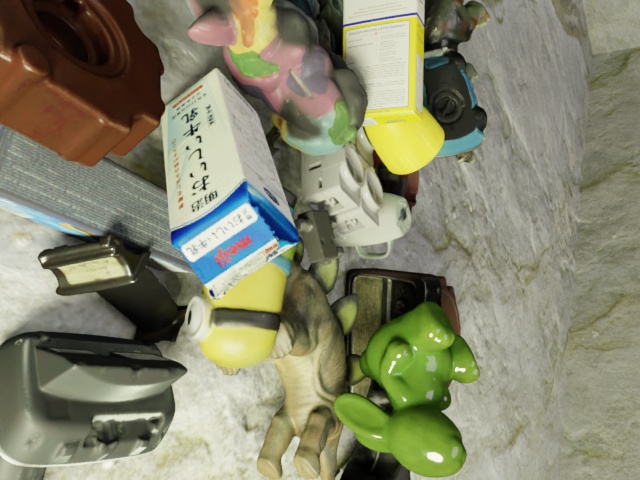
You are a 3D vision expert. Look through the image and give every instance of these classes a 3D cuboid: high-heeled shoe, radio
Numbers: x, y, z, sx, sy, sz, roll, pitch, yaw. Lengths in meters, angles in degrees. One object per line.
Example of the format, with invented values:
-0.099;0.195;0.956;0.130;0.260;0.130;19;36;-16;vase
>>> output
0.063;0.238;0.655;0.249;0.086;0.145;-31;102;-46;high-heeled shoe
0.108;0.157;0.801;0.073;0.131;0.229;2;89;-57;radio

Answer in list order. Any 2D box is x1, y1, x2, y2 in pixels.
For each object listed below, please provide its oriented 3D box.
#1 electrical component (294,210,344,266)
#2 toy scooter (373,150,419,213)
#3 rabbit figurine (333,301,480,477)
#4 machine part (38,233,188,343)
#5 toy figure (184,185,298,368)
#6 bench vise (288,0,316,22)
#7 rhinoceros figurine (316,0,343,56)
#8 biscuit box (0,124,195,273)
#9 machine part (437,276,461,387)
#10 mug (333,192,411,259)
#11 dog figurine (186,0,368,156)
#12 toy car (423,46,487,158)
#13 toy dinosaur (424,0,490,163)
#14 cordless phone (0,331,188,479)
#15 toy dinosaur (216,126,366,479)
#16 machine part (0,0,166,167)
-0.001;-0.002;0.618;0.094;0.021;0.063;-2;76;-63;electrical component
0.117;-0.097;0.853;0.135;0.075;0.183;-44;131;-64;toy scooter
0.097;0.174;0.589;0.170;0.159;0.121;-92;157;-48;rabbit figurine
-0.168;0.044;0.462;0.138;0.084;0.039;60;18;-48;machine part
-0.066;0.031;0.515;0.082;0.089;0.180;68;40;-64;toy figure
-0.026;-0.356;0.584;0.240;0.129;0.223;-51;147;2;bench vise
0.034;-0.286;0.728;0.112;0.073;0.190;-7;76;-68;rhinoceros figurine
-0.182;-0.030;0.445;0.202;0.059;0.063;33;64;-51;biscuit box
0.175;0.173;0.938;0.201;0.087;0.201;-28;114;-52;machine part
0.077;-0.021;0.778;0.081;0.107;0.109;-36;117;-48;mug
-0.041;-0.177;0.525;0.191;0.108;0.219;53;10;5;dog figurine
0.175;-0.199;0.812;0.103;0.109;0.161;162;-89;-82;toy car
0.203;-0.327;0.902;0.192;0.131;0.404;-48;139;-52;toy dinosaur
-0.196;0.170;0.425;0.146;0.089;0.184;23;82;-54;cordless phone
-0.029;0.103;0.638;0.198;0.105;0.470;-31;113;-59;toy dinosaur
-0.187;-0.142;0.386;0.179;0.056;0.179;47;27;-33;machine part
